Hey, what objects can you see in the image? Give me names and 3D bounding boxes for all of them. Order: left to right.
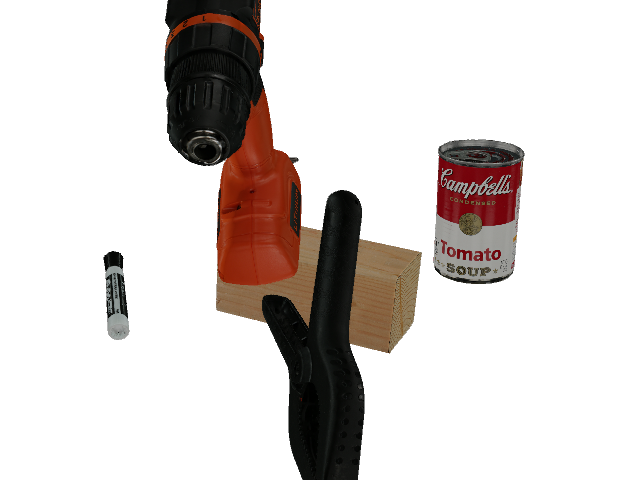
[{"bbox_3d":[-0.190,0.048,0.992,0.020,0.020,0.121,0,33,-14],"label":"marker"},{"bbox_3d":[-0.049,-0.061,0.634,0.057,0.184,0.187,-3,-45,4],"label":"power drill"},{"bbox_3d":[-0.004,0.046,1.180,0.206,0.091,0.090,13,24,19],"label":"wood block"},{"bbox_3d":[0.002,0.081,0.738,0.036,0.210,0.165,6,-40,-20],"label":"clamp"},{"bbox_3d":[0.126,-0.024,0.863,0.068,0.102,0.068,0,21,0],"label":"soup can"}]
